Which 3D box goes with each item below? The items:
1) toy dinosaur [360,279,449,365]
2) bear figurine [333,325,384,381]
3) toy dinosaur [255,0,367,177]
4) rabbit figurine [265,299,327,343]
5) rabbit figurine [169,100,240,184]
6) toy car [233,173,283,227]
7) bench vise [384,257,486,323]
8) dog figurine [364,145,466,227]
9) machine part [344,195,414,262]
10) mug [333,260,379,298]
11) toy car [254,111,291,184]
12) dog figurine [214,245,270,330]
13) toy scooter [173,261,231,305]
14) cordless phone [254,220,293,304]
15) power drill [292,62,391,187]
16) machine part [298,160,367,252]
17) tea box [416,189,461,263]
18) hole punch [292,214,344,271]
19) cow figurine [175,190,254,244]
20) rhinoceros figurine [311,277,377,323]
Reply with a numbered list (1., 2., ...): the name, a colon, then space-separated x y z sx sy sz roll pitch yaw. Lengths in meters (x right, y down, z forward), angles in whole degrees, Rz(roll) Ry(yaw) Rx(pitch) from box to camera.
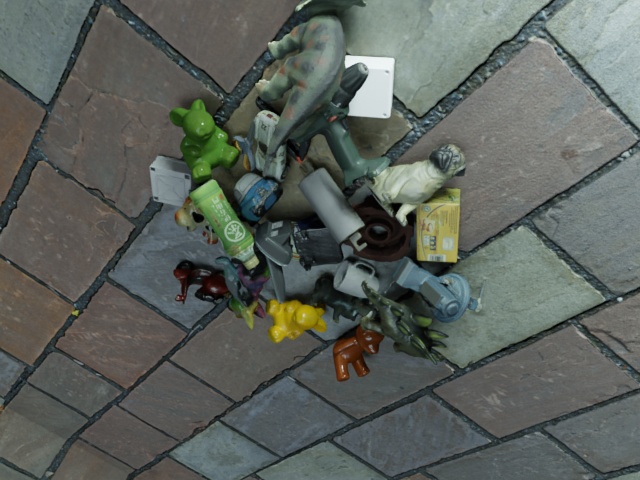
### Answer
1. toy dinosaur: 0.210 0.215 1.371 0.470 0.105 0.199 39 163 -34
2. bear figurine: 0.125 0.310 1.533 0.120 0.132 0.196 0 154 -40
3. toy dinosaur: -0.012 -0.312 0.951 0.131 0.405 0.192 16 158 -32
4. rabbit figurine: -0.055 0.223 1.491 0.162 0.122 0.173 7 165 -25
5. rabbit figurine: -0.257 -0.236 1.185 0.121 0.159 0.170 -25 163 -14
6. toy car: -0.155 -0.104 1.260 0.103 0.109 0.161 41 168 -3
7. bench vise: 0.298 0.126 1.314 0.240 0.224 0.128 20 95 -32
8. dog figurine: 0.206 -0.144 1.171 0.190 0.173 0.121 -40 135 -1
9. machine part: 0.142 -0.025 1.298 0.179 0.056 0.179 8 131 9
10. mug: 0.106 0.099 1.403 0.107 0.081 0.109 25 120 -18
11. toy car: -0.108 -0.200 1.191 0.074 0.056 0.201 32 149 16
12. dog figurine: -0.181 0.126 1.443 0.192 0.108 0.219 -9 107 26
13. toy scooter: -0.337 0.135 1.514 0.184 0.135 0.075 18 130 -1
14. cordless phone: -0.103 0.053 1.329 0.089 0.147 0.184 -8 110 0
15. power drill: 0.053 -0.215 1.067 0.232 0.086 0.207 -20 118 43
16. machine part: 0.026 -0.077 1.229 0.079 0.079 0.243 -40 82 37
17. tea box: 0.273 -0.033 1.244 0.098 0.068 0.169 4 128 13
18. hole punch: -0.003 -0.004 1.324 0.116 0.092 0.142 -7 126 12
19. cow figurine: -0.259 -0.059 1.324 0.195 0.086 0.127 -6 116 -24
20. rhinoceros figurine: 0.066 0.165 1.471 0.190 0.073 0.112 32 119 -9
